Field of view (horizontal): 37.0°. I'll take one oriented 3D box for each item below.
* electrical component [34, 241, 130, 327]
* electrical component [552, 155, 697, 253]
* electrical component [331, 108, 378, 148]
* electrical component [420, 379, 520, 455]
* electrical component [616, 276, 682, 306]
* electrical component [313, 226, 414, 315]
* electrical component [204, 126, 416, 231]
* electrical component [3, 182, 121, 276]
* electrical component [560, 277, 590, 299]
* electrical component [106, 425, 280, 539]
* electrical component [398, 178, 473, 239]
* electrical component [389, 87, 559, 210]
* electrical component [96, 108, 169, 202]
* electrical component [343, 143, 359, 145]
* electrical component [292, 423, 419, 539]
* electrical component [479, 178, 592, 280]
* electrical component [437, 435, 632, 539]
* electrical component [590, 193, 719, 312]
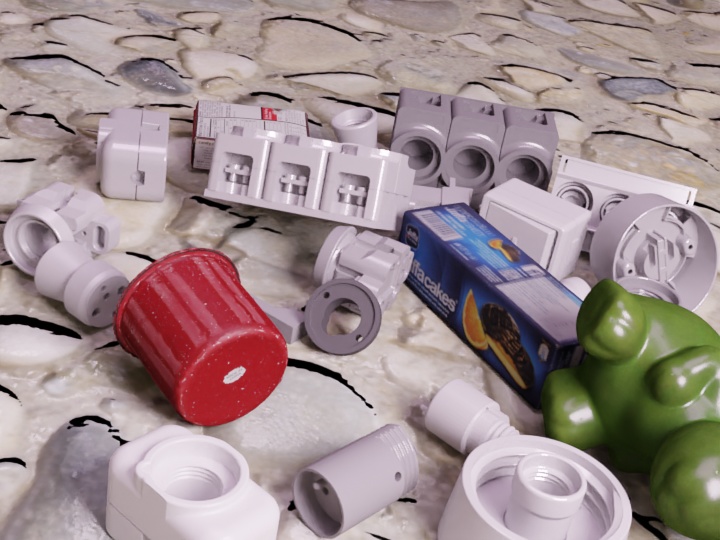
[{"bbox_3d":[-0.196,0.010,0.763,0.055,0.045,0.045,29,35,28],"label":"electrical component"},{"bbox_3d":[0.232,-0.049,0.975,0.121,0.078,0.063,16,1,9],"label":"electrical component"},{"bbox_3d":[0.000,-0.115,1.017,0.044,0.065,0.044,-8,33,5],"label":"electrical component"},{"bbox_3d":[0.078,0.103,0.698,0.078,0.040,0.040,32,36,32],"label":"electrical component"},{"bbox_3d":[0.214,0.042,0.829,0.078,0.057,0.058,-1,32,-19],"label":"electrical component"},{"bbox_3d":[0.000,0.000,0.832,0.057,0.058,0.078,23,32,15],"label":"electrical component"},{"bbox_3d":[-0.039,-0.077,0.893,0.150,0.061,0.089,12,4,18],"label":"electrical component"},{"bbox_3d":[-0.229,-0.029,0.808,0.078,0.058,0.057,18,28,12],"label":"electrical component"},{"bbox_3d":[0.156,0.030,0.849,0.046,0.040,0.040,-13,37,-26],"label":"electrical component"},{"bbox_3d":[-0.091,0.129,0.580,0.095,0.059,0.054,31,36,31],"label":"electrical component"},{"bbox_3d":[0.066,-0.048,0.949,0.064,0.042,0.081,9,29,1],"label":"electrical component"},{"bbox_3d":[0.103,-0.109,1.016,0.150,0.089,0.061,10,30,-2],"label":"electrical component"},{"bbox_3d":[-0.200,-0.102,0.944,0.059,0.053,0.095,4,31,-11],"label":"electrical component"},{"bbox_3d":[-0.010,-0.080,0.965,0.045,0.055,0.045,8,30,-5],"label":"electrical component"},{"bbox_3d":[0.004,0.122,0.638,0.043,0.043,0.081,33,37,33],"label":"electrical component"},{"bbox_3d":[0.139,-0.034,0.927,0.096,0.061,0.061,28,34,27],"label":"electrical component"},{"bbox_3d":[0.104,0.141,0.621,0.108,0.060,0.108,8,31,-5],"label":"electrical component"},{"bbox_3d":[0.244,-0.012,0.893,0.099,0.099,0.064,-3,27,-22],"label":"electrical component"}]
